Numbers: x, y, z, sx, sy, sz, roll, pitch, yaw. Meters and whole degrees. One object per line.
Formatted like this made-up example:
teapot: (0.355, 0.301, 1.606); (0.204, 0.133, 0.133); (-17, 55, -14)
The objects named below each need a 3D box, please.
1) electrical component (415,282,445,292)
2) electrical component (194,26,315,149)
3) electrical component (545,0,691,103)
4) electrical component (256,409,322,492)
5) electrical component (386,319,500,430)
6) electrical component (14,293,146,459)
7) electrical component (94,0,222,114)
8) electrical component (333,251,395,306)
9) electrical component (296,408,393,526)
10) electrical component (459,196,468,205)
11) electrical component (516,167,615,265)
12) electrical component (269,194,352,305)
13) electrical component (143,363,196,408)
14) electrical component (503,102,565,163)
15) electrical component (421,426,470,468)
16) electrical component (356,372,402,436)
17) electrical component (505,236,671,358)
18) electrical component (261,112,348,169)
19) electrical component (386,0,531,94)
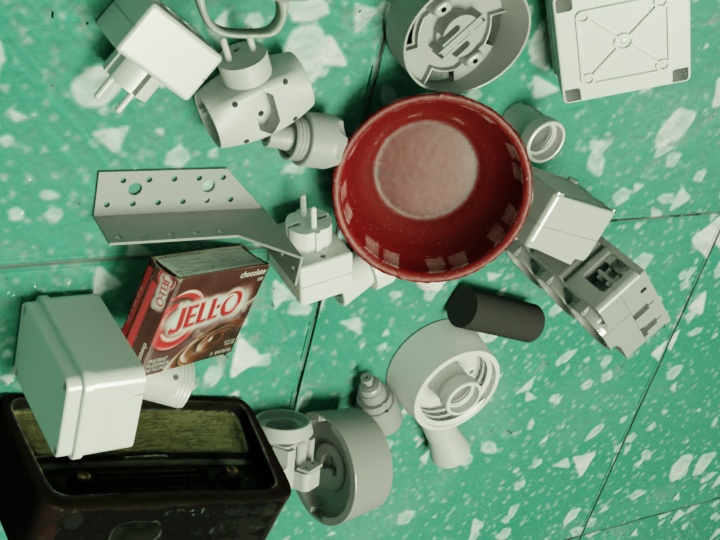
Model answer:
electrical component: (0.054, -0.007, 0.969); (0.035, 0.035, 0.061); (-43, 133, 3)
electrical component: (-0.080, -0.137, 0.771); (0.077, 0.043, 0.079); (-27, 135, -14)
electrical component: (0.210, -0.201, 0.878); (0.109, 0.056, 0.108); (-10, 135, 8)
electrical component: (-0.073, 0.164, 0.993); (0.058, 0.078, 0.057); (-18, 117, -58)
electrical component: (0.087, 0.109, 1.062); (0.108, 0.060, 0.108); (-18, 131, -22)
electrical component: (-0.211, 0.077, 0.800); (0.057, 0.113, 0.078); (-5, 126, -34)
electrical component: (-0.147, -0.139, 0.722); (0.076, 0.047, 0.066); (-48, 135, 8)
electrical component: (0.000, 0.000, 0.930); (0.055, 0.045, 0.045); (-26, 134, -15)
electrical component: (-0.013, 0.183, 1.022); (0.060, 0.108, 0.108); (-7, 127, -37)
electrical component: (0.108, -0.075, 0.946); (0.064, 0.042, 0.081); (-37, 135, -4)
electrical component: (0.168, -0.046, 0.932); (0.096, 0.061, 0.061); (11, 116, -40)
electrical component: (-0.041, -0.024, 0.869); (0.047, 0.065, 0.076); (-18, 132, -22)
electrical component: (-0.169, 0.086, 0.885); (0.081, 0.043, 0.043); (24, 108, -44)
electrical component: (0.149, -0.121, 0.935); (0.040, 0.046, 0.040); (-18, 131, -22)
electrical component: (0.086, 0.171, 1.124); (0.044, 0.044, 0.065); (-32, 130, -9)
electrical component: (0.015, 0.128, 1.043); (0.040, 0.040, 0.078); (-30, 134, -11)
electrical component: (0.203, 0.004, 0.993); (0.062, 0.150, 0.089); (-42, 136, 0)
electrical component: (-0.045, -0.100, 0.824); (0.062, 0.043, 0.043); (1, 122, -32)
electrical component: (0.072, -0.184, 0.821); (0.099, 0.064, 0.099); (-18, 131, -22)
